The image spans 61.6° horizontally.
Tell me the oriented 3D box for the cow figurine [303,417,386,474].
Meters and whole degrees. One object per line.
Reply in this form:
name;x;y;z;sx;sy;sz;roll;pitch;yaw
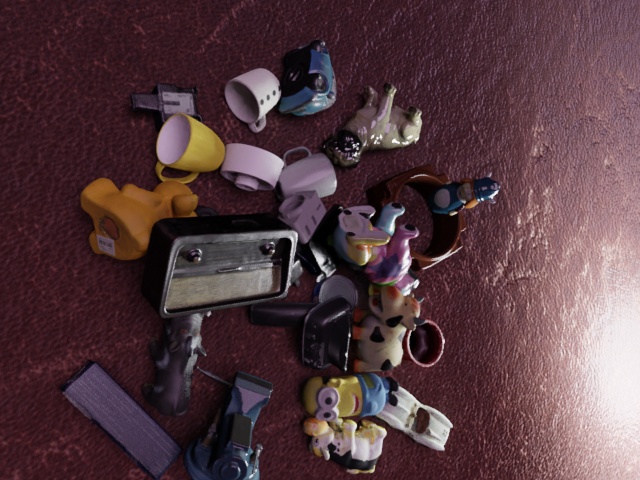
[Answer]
cow figurine;0.037;0.377;0.992;0.167;0.068;0.098;16;81;-26

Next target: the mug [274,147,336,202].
mug;-0.038;-0.122;1.017;0.107;0.081;0.109;-22;83;-22

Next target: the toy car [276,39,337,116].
toy car;-0.017;-0.303;1.050;0.102;0.109;0.161;34;54;-46

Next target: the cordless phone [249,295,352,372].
cordless phone;-0.037;0.170;0.976;0.184;0.146;0.089;3;39;0

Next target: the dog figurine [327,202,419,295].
dog figurine;0.101;0.050;1.006;0.191;0.109;0.219;-8;126;-18

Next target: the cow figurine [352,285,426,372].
cow figurine;0.123;0.164;0.985;0.127;0.194;0.085;1;38;4

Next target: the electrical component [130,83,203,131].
electrical component;-0.265;-0.226;0.921;0.119;0.048;0.074;-10;88;-30

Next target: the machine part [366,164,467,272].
machine part;0.202;-0.045;1.134;0.201;0.087;0.201;-25;95;-31

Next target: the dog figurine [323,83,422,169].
dog figurine;0.112;-0.203;1.112;0.172;0.121;0.190;36;81;-17

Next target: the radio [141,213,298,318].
radio;-0.147;0.032;0.822;0.229;0.073;0.131;-6;118;-42

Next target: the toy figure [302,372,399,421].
toy figure;0.055;0.287;0.993;0.180;0.089;0.082;-1;80;-25

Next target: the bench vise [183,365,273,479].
bench vise;-0.157;0.335;0.847;0.129;0.224;0.240;21;103;-21

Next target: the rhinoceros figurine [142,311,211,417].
rhinoceros figurine;-0.226;0.179;0.847;0.073;0.112;0.190;12;85;-25

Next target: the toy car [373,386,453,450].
toy car;0.182;0.354;1.079;0.201;0.056;0.073;36;67;-21

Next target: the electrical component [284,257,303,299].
electrical component;-0.061;0.063;0.980;0.063;0.021;0.093;-44;144;-28

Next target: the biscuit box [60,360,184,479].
biscuit box;-0.301;0.275;0.819;0.063;0.059;0.202;-46;104;-28

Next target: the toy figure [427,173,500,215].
toy figure;0.277;-0.086;1.044;0.058;0.154;0.064;-39;103;-31

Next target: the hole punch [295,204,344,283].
hole punch;-0.002;-0.003;1.024;0.142;0.092;0.115;-50;132;-28

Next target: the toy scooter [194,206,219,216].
toy scooter;-0.151;0.026;0.933;0.184;0.075;0.135;16;75;-24

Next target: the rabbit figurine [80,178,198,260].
rabbit figurine;-0.259;-0.049;0.844;0.173;0.163;0.121;-42;133;-54
